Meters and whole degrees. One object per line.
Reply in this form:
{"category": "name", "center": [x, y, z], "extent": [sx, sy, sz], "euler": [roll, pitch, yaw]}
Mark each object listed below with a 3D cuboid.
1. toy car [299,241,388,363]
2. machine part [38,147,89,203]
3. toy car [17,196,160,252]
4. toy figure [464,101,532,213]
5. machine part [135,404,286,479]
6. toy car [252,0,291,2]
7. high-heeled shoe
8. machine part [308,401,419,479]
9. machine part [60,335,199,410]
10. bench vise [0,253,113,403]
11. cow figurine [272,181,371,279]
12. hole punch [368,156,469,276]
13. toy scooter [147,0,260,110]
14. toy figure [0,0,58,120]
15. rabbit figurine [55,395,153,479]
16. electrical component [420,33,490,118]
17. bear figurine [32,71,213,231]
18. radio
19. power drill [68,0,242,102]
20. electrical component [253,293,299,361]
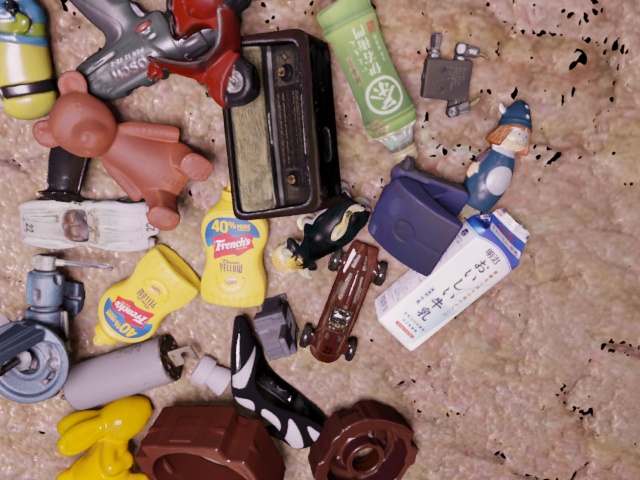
{"category": "toy car", "center": [0.035, 0.099, 0.813], "extent": [0.089, 0.053, 0.202], "euler": [20, 109, -2]}
{"category": "machine part", "center": [-0.341, -0.119, 0.743], "extent": [0.084, 0.039, 0.138], "euler": [14, 84, -7]}
{"category": "toy car", "center": [-0.334, -0.024, 0.781], "extent": [0.202, 0.056, 0.073], "euler": [2, 108, 2]}
{"category": "toy figure", "center": [0.248, -0.114, 0.734], "extent": [0.058, 0.064, 0.154], "euler": [38, 113, 37]}
{"category": "machine part", "center": [-0.169, 0.351, 0.852], "extent": [0.201, 0.087, 0.201], "euler": [-7, 122, 20]}
{"category": "toy car", "center": [-0.065, -0.372, 0.634], "extent": [0.109, 0.103, 0.161], "euler": [3, 106, 2]}
{"category": "high-heeled shoe", "center": [-0.059, 0.226, 0.844], "extent": [0.145, 0.086, 0.248], "euler": [-4, 113, 1]}
{"category": "machine part", "center": [0.069, 0.343, 0.867], "extent": [0.179, 0.056, 0.179], "euler": [-7, 114, -15]}
{"category": "machine part", "center": [-0.310, 0.208, 0.846], "extent": [0.243, 0.079, 0.079], "euler": [-18, 107, 9]}
{"category": "bench vise", "center": [-0.400, 0.135, 0.733], "extent": [0.129, 0.241, 0.223], "euler": [18, 98, -2]}
{"category": "cow figurine", "center": [-0.001, 0.000, 0.757], "extent": [0.068, 0.098, 0.167], "euler": [41, 105, -17]}
{"category": "hole punch", "center": [0.129, -0.025, 0.728], "extent": [0.116, 0.092, 0.142], "euler": [20, 137, -2]}
{"category": "toy scooter", "center": [-0.145, -0.243, 0.629], "extent": [0.135, 0.075, 0.183], "euler": [-3, 97, 13]}
{"category": "toy figure", "center": [-0.390, -0.247, 0.698], "extent": [0.089, 0.082, 0.180], "euler": [10, 106, 1]}
{"category": "rabbit figurine", "center": [-0.344, 0.329, 0.872], "extent": [0.162, 0.122, 0.173], "euler": [27, 85, -25]}
{"category": "electrical component", "center": [0.175, -0.213, 0.707], "extent": [0.078, 0.045, 0.102], "euler": [10, 108, -3]}
{"category": "bear figurine", "center": [-0.255, -0.116, 0.689], "extent": [0.195, 0.132, 0.120], "euler": [31, 101, -36]}
{"category": "radio", "center": [-0.050, -0.143, 0.689], "extent": [0.131, 0.073, 0.229], "euler": [-1, 100, 24]}
{"category": "power drill", "center": [-0.242, -0.302, 0.682], "extent": [0.232, 0.086, 0.207], "euler": [-32, 112, 13]}
{"category": "electrical component", "center": [-0.063, 0.137, 0.793], "extent": [0.048, 0.119, 0.074], "euler": [-18, 109, 7]}
